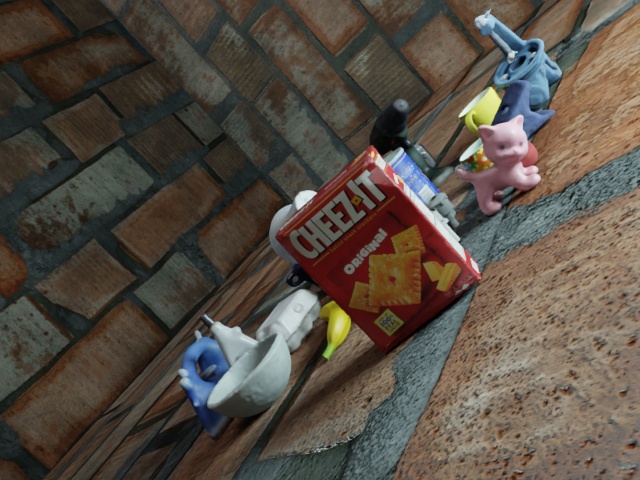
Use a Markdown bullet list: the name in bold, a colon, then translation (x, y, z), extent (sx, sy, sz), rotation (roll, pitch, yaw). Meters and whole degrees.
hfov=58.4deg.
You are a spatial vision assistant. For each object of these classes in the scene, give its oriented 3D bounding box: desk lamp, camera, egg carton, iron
- **desk lamp**: translation (0.010, 0.004, 1.106), extent (0.118, 0.213, 0.203), rotation (-47, 9, -23)
- **camera**: translation (0.217, -0.180, 1.451), extent (0.143, 0.101, 0.137), rotation (-41, 8, 12)
- **egg carton**: translation (-0.060, 0.165, 1.134), extent (0.107, 0.069, 0.150), rotation (-36, 11, 43)
- **iron**: translation (-0.219, 0.268, 1.114), extent (0.118, 0.141, 0.258), rotation (-42, 8, 9)

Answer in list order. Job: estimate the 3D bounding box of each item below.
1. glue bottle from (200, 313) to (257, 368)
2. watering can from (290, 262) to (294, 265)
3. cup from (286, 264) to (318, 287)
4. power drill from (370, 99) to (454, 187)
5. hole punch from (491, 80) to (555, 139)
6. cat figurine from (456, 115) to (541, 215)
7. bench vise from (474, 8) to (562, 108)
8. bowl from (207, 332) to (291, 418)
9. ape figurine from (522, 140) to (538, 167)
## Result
- **glue bottle**: translation (-0.155, 0.197, 1.055), extent (0.078, 0.173, 0.037), rotation (-44, 9, -8)
- **watering can**: translation (-0.017, -0.009, 1.373), extent (0.173, 0.194, 0.101), rotation (-43, 8, 3)
- **cup**: translation (-0.007, 0.076, 1.239), extent (0.118, 0.095, 0.091), rotation (-45, 8, -11)
- **power drill**: translation (0.201, -0.210, 1.301), extent (0.076, 0.208, 0.229), rotation (-45, 9, -14)
- **hole punch**: translation (0.361, -0.233, 1.064), extent (0.101, 0.091, 0.108), rotation (-42, 8, 6)
- **cat figurine**: translation (0.265, -0.120, 0.855), extent (0.127, 0.118, 0.067), rotation (-39, 10, 28)
- **bench vise**: translation (0.402, -0.389, 1.206), extent (0.121, 0.220, 0.207), rotation (-39, 9, 24)
- **bowl**: translation (-0.103, 0.237, 0.952), extent (0.167, 0.075, 0.167), rotation (-42, 8, 8)
- **ape figurine**: translation (0.297, -0.145, 0.921), extent (0.078, 0.092, 0.076), rotation (-48, 10, -32)
